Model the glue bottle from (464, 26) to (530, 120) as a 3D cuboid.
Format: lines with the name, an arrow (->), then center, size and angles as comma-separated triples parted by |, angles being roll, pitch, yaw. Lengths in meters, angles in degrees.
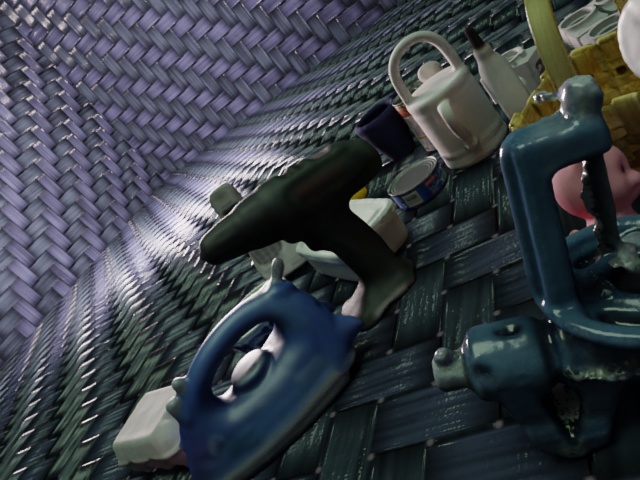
glue bottle -> 0.229, -0.194, 0.715 | 0.037, 0.173, 0.078 | -34, 22, 19

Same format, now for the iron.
iron -> -0.080, 0.147, 0.624 | 0.258, 0.142, 0.118 | -46, 21, -12

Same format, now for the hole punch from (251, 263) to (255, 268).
hole punch -> -0.110, -0.020, 1.092 | 0.101, 0.091, 0.108 | -32, 22, 23

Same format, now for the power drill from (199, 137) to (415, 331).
power drill -> 0.006, 0.002, 0.667 | 0.230, 0.209, 0.075 | -46, 21, -12

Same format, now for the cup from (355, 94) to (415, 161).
cup -> 0.128, -0.196, 1.015 | 0.091, 0.095, 0.118 | -17, 31, 48

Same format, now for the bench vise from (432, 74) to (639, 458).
bench vise -> 0.149, 0.031, 0.336 | 0.207, 0.220, 0.121 | -39, 21, 7

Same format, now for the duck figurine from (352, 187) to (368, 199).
duck figurine -> 0.024, -0.096, 1.013 | 0.078, 0.086, 0.104 | -51, 22, -24

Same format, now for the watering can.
watering can -> 0.170, -0.206, 0.815 | 0.101, 0.194, 0.172 | -41, 20, 1

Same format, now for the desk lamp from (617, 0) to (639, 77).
desk lamp -> 0.294, -0.106, 0.361 | 0.203, 0.214, 0.117 | -42, 20, -1

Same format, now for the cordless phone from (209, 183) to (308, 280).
cordless phone -> -0.079, -0.035, 0.930 | 0.147, 0.185, 0.094 | -37, 21, 11

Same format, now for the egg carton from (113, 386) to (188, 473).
egg carton -> -0.198, 0.245, 0.743 | 0.150, 0.069, 0.107 | -25, 26, 38

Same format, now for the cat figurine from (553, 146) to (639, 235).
cat figurine -> 0.223, -0.025, 0.462 | 0.067, 0.118, 0.128 | -19, 30, 46
